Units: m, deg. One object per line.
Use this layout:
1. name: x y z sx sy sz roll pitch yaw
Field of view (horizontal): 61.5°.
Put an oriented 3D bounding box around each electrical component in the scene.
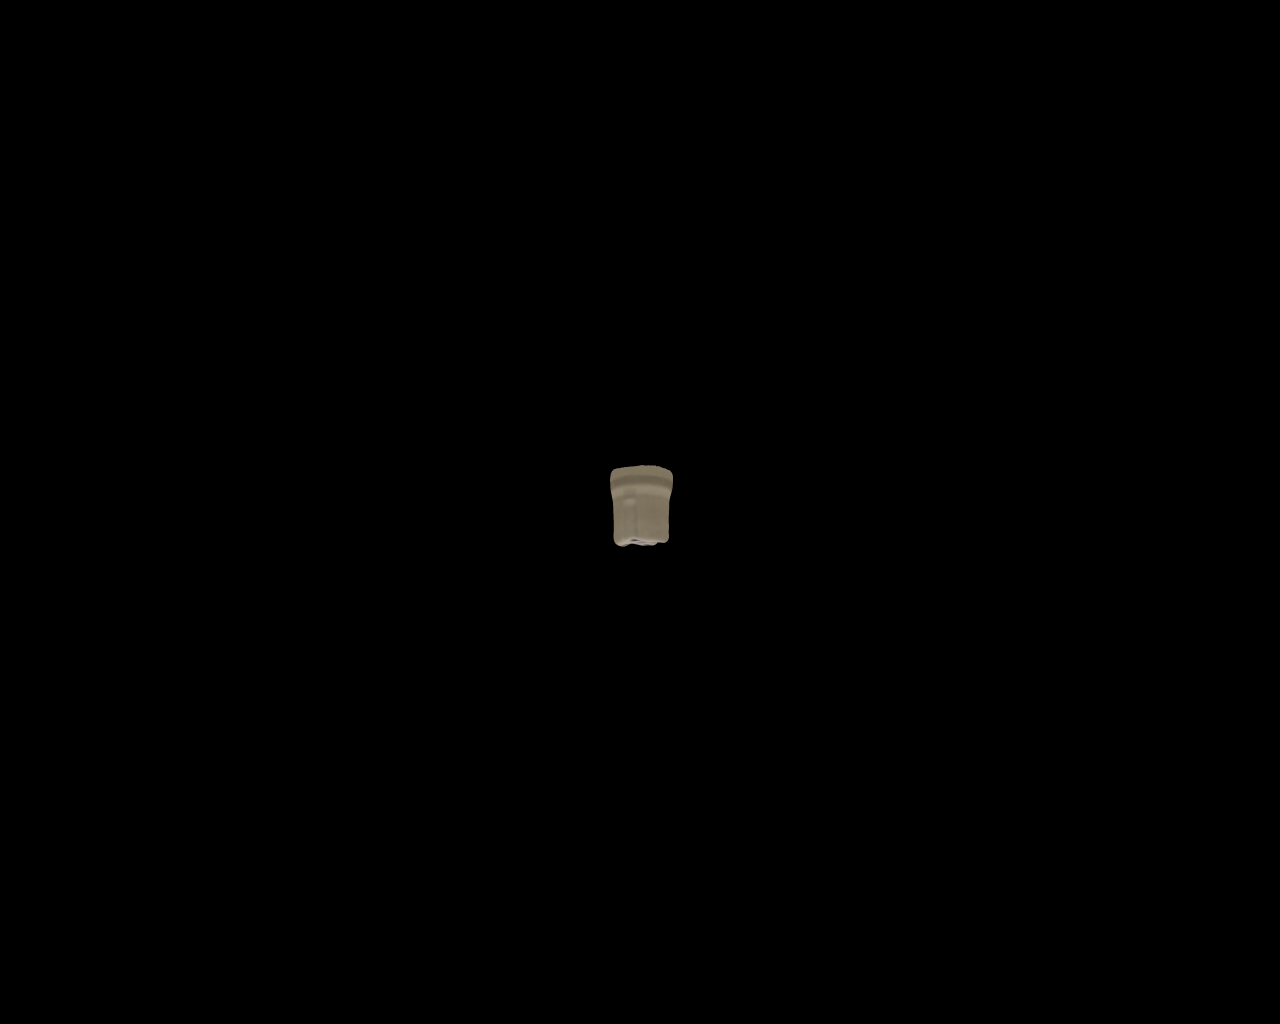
1. electrical component: 0.001 -0.003 0.650 0.040 0.046 0.040 0 -14 0
